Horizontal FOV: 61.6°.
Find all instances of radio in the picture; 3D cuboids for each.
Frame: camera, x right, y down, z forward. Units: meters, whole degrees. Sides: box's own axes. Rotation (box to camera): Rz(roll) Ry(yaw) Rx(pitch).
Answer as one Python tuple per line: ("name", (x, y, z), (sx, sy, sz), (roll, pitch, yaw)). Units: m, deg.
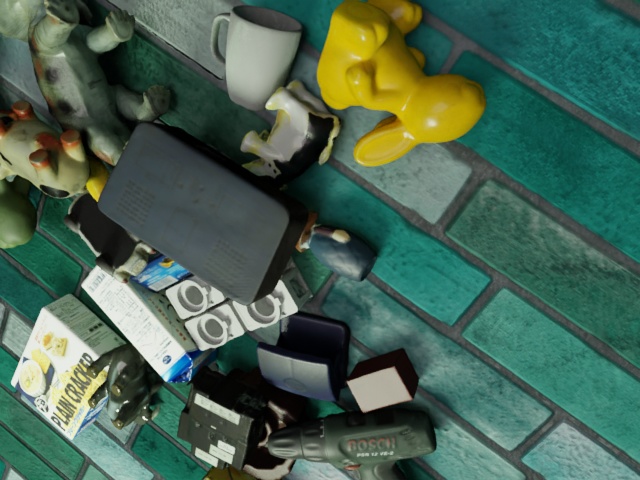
("radio", (-0.137, -0.036, 0.638), (0.230, 0.073, 0.131), (31, 103, 10))

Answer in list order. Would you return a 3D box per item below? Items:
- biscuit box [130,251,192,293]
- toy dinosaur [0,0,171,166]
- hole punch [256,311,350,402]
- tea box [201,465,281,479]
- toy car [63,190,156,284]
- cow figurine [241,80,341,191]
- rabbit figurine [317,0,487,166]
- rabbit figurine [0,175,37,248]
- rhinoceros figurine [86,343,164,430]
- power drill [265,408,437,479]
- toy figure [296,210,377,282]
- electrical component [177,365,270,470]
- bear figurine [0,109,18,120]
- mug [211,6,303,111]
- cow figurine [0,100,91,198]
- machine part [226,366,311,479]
("biscuit box", (-0.184, 0.006, 0.754), (0.203, 0.063, 0.059), (-25, 135, 28))
("toy dinosaur", (-0.315, -0.201, 0.725), (0.192, 0.131, 0.404), (4, 118, 39))
("hole punch", (-0.023, 0.172, 0.743), (0.142, 0.092, 0.115), (8, 114, 16))
("tea box", (-0.110, 0.419, 0.857), (0.170, 0.098, 0.068), (40, 119, 4))
("toy car", (-0.300, -0.011, 0.768), (0.073, 0.056, 0.202), (-49, 55, -5))
("cow figurine", (-0.046, -0.104, 0.668), (0.098, 0.068, 0.167), (38, 121, 2))
("rabbit figurine", (0.083, -0.154, 0.566), (0.173, 0.122, 0.162), (30, 122, 10))
("rabbit figurine", (-0.499, -0.049, 0.852), (0.170, 0.121, 0.159), (12, 91, 34))
("rhinoceros figurine", (-0.310, 0.239, 0.869), (0.073, 0.112, 0.190), (24, 132, 17))
("power drill", (0.060, 0.330, 0.752), (0.232, 0.086, 0.207), (-17, 98, 10))
("toy figure", (-0.002, 0.000, 0.691), (0.155, 0.058, 0.064), (31, 111, 16))
("electrical component", (-0.142, 0.263, 0.775), (0.115, 0.058, 0.134), (24, 117, 15))
("bear figurine", (-0.520, -0.254, 0.790), (0.132, 0.120, 0.195), (16, 108, 13))
("mug", (-0.084, -0.214, 0.638), (0.110, 0.081, 0.107), (21, 123, 8))
("cow figurine", (-0.394, -0.118, 0.736), (0.195, 0.085, 0.127), (28, 145, 21))
("machine part", (-0.096, 0.280, 0.828), (0.180, 0.056, 0.179), (8, 112, 20))
